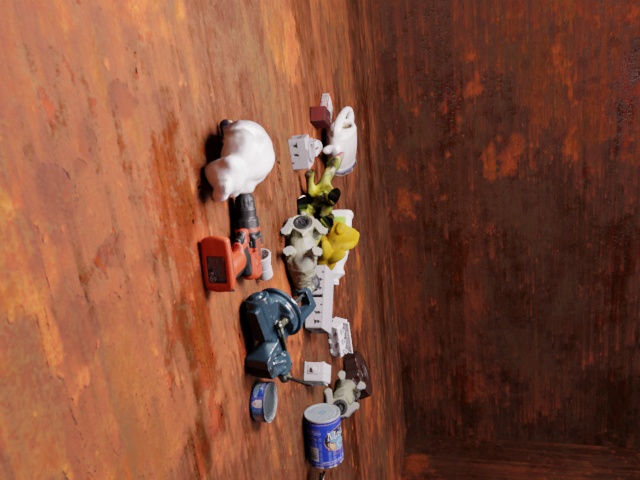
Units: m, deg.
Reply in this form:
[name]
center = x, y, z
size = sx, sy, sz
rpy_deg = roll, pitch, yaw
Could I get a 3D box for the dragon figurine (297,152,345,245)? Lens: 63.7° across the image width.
[dragon figurine]
center = 0.005, -0.079, 1.568
size = 0.242, 0.122, 0.411
rpy_deg = 19, 86, -81

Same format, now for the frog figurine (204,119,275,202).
[frog figurine]
center = -0.147, -0.143, 0.957
size = 0.163, 0.122, 0.134
rpy_deg = -91, -170, -55

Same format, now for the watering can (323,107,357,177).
[watering can]
center = 0.063, -0.314, 1.762
size = 0.356, 0.104, 0.219
rpy_deg = -65, 160, -48
